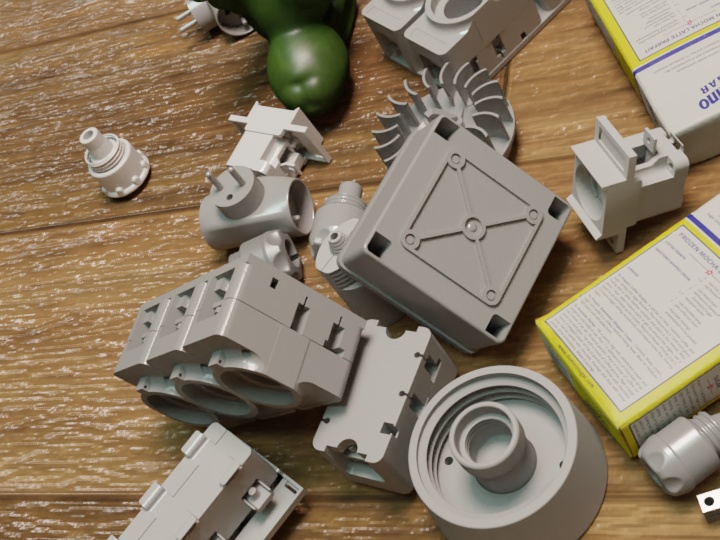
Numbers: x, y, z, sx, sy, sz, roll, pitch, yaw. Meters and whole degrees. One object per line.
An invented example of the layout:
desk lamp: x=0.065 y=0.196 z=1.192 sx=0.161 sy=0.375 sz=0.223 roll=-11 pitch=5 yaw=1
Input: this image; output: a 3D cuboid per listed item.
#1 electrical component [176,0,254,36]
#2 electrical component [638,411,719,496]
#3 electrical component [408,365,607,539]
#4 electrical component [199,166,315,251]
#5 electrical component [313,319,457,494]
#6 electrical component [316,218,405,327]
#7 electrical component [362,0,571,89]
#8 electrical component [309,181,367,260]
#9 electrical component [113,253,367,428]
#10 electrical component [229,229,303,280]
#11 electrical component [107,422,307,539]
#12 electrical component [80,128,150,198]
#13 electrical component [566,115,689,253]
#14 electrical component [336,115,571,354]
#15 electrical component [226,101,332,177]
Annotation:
electrical component: x=-0.135 y=-0.245 z=0.992 sx=0.079 sy=0.044 sz=0.077 roll=-30 pitch=48 yaw=7
electrical component: x=0.183 y=0.093 z=0.579 sx=0.061 sy=0.035 sz=0.035 roll=-36 pitch=48 yaw=-2
electrical component: x=0.079 y=0.105 z=0.609 sx=0.108 sy=0.060 sz=0.108 roll=-15 pitch=51 yaw=19
electrical component: x=-0.085 y=-0.051 z=0.800 sx=0.077 sy=0.079 sz=0.043 roll=-9 pitch=55 yaw=24
electrical component: x=0.019 y=0.085 z=0.661 sx=0.050 sy=0.055 sz=0.089 roll=7 pitch=61 yaw=33
electrical component: x=0.000 y=0.000 z=0.715 sx=0.043 sy=0.081 sz=0.043 roll=-15 pitch=52 yaw=19
electrical component: x=0.103 y=-0.232 z=0.841 sx=0.186 sy=0.060 sz=0.105 roll=-45 pitch=48 yaw=-7
electrical component: x=-0.012 y=-0.035 z=0.773 sx=0.043 sy=0.043 sz=0.062 roll=-6 pitch=53 yaw=25
electrical component: x=-0.080 y=0.054 z=0.677 sx=0.150 sy=0.089 sz=0.061 roll=-21 pitch=44 yaw=52
electrical component: x=-0.076 y=0.000 z=0.783 sx=0.062 sy=0.043 sz=0.043 roll=-23 pitch=49 yaw=14
electrical component: x=-0.103 y=0.161 z=0.668 sx=0.079 sy=0.063 sz=0.121 roll=29 pitch=74 yaw=40
electrical component: x=-0.213 y=-0.095 z=0.914 sx=0.048 sy=0.062 sz=0.048 roll=-15 pitch=51 yaw=19
electrical component: x=0.168 y=-0.056 z=0.672 sx=0.064 sy=0.081 sz=0.042 roll=-16 pitch=48 yaw=-9
electrical component: x=0.059 y=-0.021 z=0.676 sx=0.108 sy=0.109 sz=0.056 roll=-60 pitch=12 yaw=-19
electrical component: x=-0.069 y=-0.093 z=0.848 sx=0.081 sy=0.042 sz=0.063 roll=14 pitch=67 yaw=36
